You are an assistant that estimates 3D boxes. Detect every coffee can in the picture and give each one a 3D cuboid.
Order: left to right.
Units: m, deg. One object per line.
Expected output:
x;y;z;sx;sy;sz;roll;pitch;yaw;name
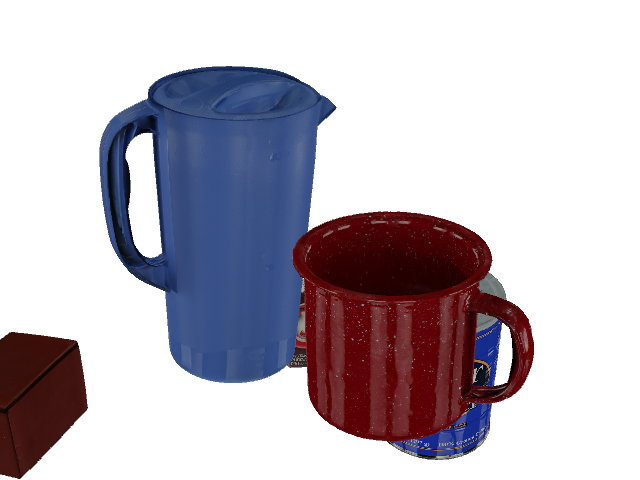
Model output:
0.100;0.101;0.912;0.103;0.140;0.103;0;33;0;coffee can

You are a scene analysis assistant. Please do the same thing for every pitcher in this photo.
-0.080;-0.010;0.858;0.149;0.243;0.144;11;26;16;pitcher

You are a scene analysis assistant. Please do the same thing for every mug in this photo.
0.044;0.044;0.508;0.117;0.081;0.093;11;28;24;mug

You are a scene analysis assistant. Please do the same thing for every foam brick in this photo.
-0.189;0.100;0.662;0.053;0.051;0.078;7;28;21;foam brick

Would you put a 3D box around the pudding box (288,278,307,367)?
0.019;0.085;1.132;0.113;0.090;0.039;-3;26;-15;pudding box
